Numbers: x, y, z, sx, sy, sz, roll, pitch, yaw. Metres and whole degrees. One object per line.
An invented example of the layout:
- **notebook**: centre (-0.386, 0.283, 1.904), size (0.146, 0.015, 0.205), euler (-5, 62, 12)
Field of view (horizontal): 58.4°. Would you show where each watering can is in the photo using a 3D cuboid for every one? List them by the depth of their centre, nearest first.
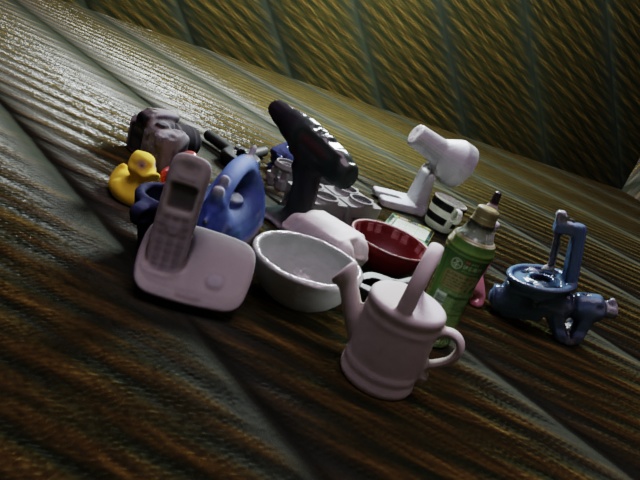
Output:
- **watering can**: centre (0.095, 0.088, 0.702), size (0.173, 0.194, 0.101), euler (18, 22, -6)

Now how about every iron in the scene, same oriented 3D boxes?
- **iron**: centre (-0.149, -0.065, 0.915), size (0.118, 0.141, 0.258), euler (20, 22, -1)

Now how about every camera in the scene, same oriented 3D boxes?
- **camera**: centre (-0.304, -0.210, 1.176), size (0.137, 0.101, 0.142), euler (-5, 33, -47)

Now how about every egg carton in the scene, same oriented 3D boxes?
- **egg carton**: centre (0.009, 0.004, 0.992), size (0.150, 0.069, 0.107), euler (32, 24, 26)

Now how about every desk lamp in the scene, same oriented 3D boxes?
- **desk lamp**: centre (0.268, -0.171, 1.438), size (0.204, 0.213, 0.117), euler (12, 23, -20)

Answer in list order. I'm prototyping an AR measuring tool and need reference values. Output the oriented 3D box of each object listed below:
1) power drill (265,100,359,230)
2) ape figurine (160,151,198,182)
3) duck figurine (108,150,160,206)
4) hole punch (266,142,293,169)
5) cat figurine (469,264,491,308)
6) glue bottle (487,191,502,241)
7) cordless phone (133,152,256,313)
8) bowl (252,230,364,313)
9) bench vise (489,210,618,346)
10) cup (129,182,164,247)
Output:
- **power drill**: centre (-0.040, -0.126, 1.066), size (0.228, 0.208, 0.076), euler (33, 25, 29)
- **ape figurine**: centre (-0.243, -0.116, 1.021), size (0.076, 0.092, 0.077), euler (1, 29, -40)
- **duck figurine**: centre (-0.305, -0.109, 0.957), size (0.104, 0.086, 0.078), euler (34, 25, 30)
- **hole punch**: centre (-0.059, -0.196, 1.373), size (0.101, 0.091, 0.108), euler (-4, 32, -46)
- **cat figurine**: centre (0.257, 0.056, 1.022), size (0.128, 0.118, 0.067), euler (4, 27, -36)
- **glue bottle**: centre (0.341, -0.023, 1.207), size (0.078, 0.173, 0.037), euler (32, 24, 26)
- **cordless phone**: centre (-0.146, -0.007, 0.724), size (0.148, 0.185, 0.094), euler (16, 22, -12)
- **bowl**: centre (-0.026, 0.056, 0.831), size (0.167, 0.075, 0.167), euler (18, 22, -7)
- **bench vise**: centre (0.436, 0.063, 1.026), size (0.208, 0.220, 0.121), euler (15, 22, -12)
- **cup**: centre (-0.229, -0.020, 0.803), size (0.091, 0.095, 0.118), euler (26, 22, 14)
